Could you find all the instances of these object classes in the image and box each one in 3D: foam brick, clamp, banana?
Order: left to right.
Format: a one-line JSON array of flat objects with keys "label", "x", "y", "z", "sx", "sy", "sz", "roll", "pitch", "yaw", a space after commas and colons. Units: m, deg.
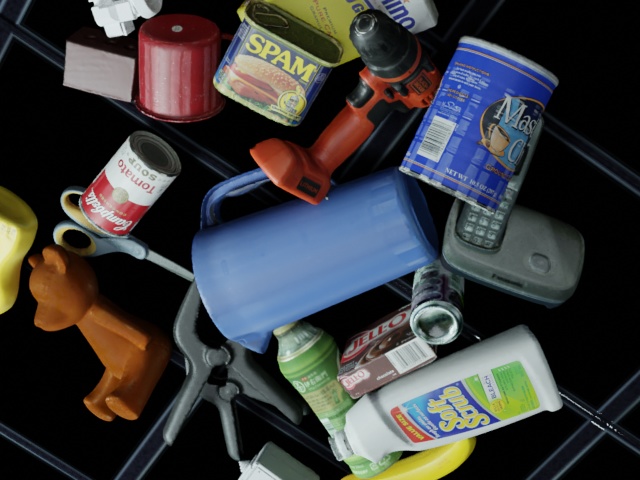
[{"label": "foam brick", "x": -0.221, "y": -0.183, "z": 1.110, "sx": 0.078, "sy": 0.053, "sz": 0.051, "roll": 15, "pitch": 118, "yaw": 3}, {"label": "clamp", "x": -0.105, "y": 0.133, "z": 1.229, "sx": 0.164, "sy": 0.036, "sz": 0.210, "roll": -3, "pitch": 101, "yaw": -3}, {"label": "clamp", "x": -0.109, "y": 0.185, "z": 1.278, "sx": 0.171, "sy": 0.039, "sz": 0.120, "roll": 43, "pitch": 100, "yaw": -5}, {"label": "banana", "x": 0.115, "y": 0.265, "z": 1.274, "sx": 0.198, "sy": 0.037, "sz": 0.069, "roll": -34, "pitch": 120, "yaw": 27}]

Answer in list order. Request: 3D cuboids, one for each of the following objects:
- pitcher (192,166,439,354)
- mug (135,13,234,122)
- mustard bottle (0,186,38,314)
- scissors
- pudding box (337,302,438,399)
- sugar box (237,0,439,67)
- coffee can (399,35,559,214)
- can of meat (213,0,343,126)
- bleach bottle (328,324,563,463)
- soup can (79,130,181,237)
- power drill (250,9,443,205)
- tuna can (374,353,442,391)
[{"label": "pitcher", "x": -0.007, "y": 0.001, "z": 1.127, "sx": 0.243, "sy": 0.145, "sz": 0.149, "roll": -21, "pitch": 130, "yaw": 16}, {"label": "mug", "x": -0.130, "y": -0.178, "z": 1.076, "sx": 0.117, "sy": 0.093, "sz": 0.081, "roll": -14, "pitch": 128, "yaw": -25}, {"label": "mustard bottle", "x": -0.391, "y": 0.033, "z": 1.246, "sx": 0.096, "sy": 0.058, "sz": 0.192, "roll": 34, "pitch": 121, "yaw": 17}, {"label": "scissors", "x": -0.225, "y": 0.018, "z": 1.234, "sx": 0.201, "sy": 0.016, "sz": 0.096, "roll": 42, "pitch": 118, "yaw": -11}, {"label": "pudding box", "x": 0.077, "y": 0.118, "z": 1.182, "sx": 0.114, "sy": 0.090, "sz": 0.039, "roll": -28, "pitch": 110, "yaw": 22}, {"label": "sugar box", "x": 0.018, "y": -0.223, "z": 1.047, "sx": 0.176, "sy": 0.048, "sz": 0.093, "roll": -19, "pitch": 113, "yaw": 21}, {"label": "coffee can", "x": 0.151, "y": -0.109, "z": 1.019, "sx": 0.103, "sy": 0.103, "sz": 0.140, "roll": 25, "pitch": 94, "yaw": -2}, {"label": "can of meat", "x": -0.042, "y": -0.168, "z": 1.028, "sx": 0.102, "sy": 0.057, "sz": 0.084, "roll": 28, "pitch": 124, "yaw": -8}, {"label": "bleach bottle", "x": 0.132, "y": 0.186, "z": 1.176, "sx": 0.251, "sy": 0.068, "sz": 0.102, "roll": -24, "pitch": 108, "yaw": 1}, {"label": "soup can", "x": -0.206, "y": -0.061, "z": 1.161, "sx": 0.068, "sy": 0.068, "sz": 0.102, "roll": 40, "pitch": 116, "yaw": -10}, {"label": "power drill", "x": 0.025, "y": -0.123, "z": 1.010, "sx": 0.188, "sy": 0.184, "sz": 0.057, "roll": -42, "pitch": 65, "yaw": 11}, {"label": "tuna can", "x": 0.106, "y": 0.162, "z": 1.230, "sx": 0.086, "sy": 0.033, "sz": 0.086, "roll": 5, "pitch": 117, "yaw": 9}]
